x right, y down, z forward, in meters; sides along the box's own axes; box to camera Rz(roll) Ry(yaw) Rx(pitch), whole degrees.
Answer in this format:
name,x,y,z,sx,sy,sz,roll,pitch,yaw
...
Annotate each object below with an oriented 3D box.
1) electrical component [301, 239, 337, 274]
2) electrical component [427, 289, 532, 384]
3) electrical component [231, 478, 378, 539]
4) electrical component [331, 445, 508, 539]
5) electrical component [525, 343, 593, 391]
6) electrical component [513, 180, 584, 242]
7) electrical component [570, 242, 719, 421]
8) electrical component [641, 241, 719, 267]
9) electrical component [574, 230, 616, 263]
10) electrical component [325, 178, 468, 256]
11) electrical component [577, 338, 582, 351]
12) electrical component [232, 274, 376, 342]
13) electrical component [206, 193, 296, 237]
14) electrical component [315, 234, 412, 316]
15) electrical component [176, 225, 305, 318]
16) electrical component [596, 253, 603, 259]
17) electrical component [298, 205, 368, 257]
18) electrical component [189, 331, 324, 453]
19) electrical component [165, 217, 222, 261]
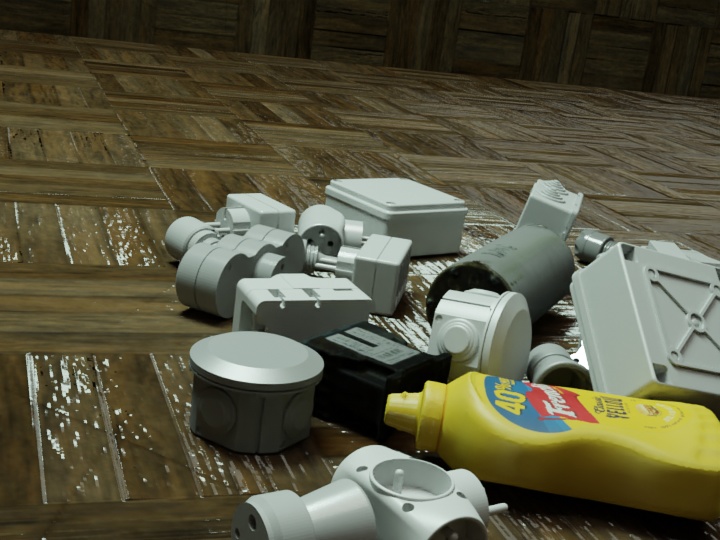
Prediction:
name,x,y,z,sx,sy,sz,roll,pitch,yaw
electrical component,-0.051,-0.011,0.960,0.061,0.035,0.035,10,16,-4
electrical component,0.083,0.052,0.733,0.051,0.080,0.080,10,16,26
electrical component,-0.026,0.124,0.501,0.055,0.045,0.045,-4,20,-32
electrical component,0.038,0.121,0.540,0.079,0.044,0.077,-4,20,-33
electrical component,0.136,0.075,0.747,0.044,0.044,0.065,7,12,-2
electrical component,0.173,-0.035,1.032,0.048,0.099,0.099,24,19,8
electrical component,0.207,0.047,0.723,0.109,0.056,0.108,12,54,-28
electrical component,0.295,0.010,0.998,0.062,0.061,0.096,5,17,-8
electrical component,0.258,-0.019,1.129,0.061,0.035,0.035,23,22,36
electrical component,0.035,-0.055,1.106,0.109,0.056,0.109,-5,21,-37
electrical component,0.210,0.032,0.824,0.061,0.096,0.062,-4,20,-34
electrical component,-0.043,0.035,0.780,0.089,0.050,0.056,0,18,-24
electrical component,-0.111,-0.041,1.010,0.077,0.047,0.066,-5,21,-36
electrical component,0.000,0.000,0.924,0.076,0.047,0.083,10,16,8
electrical component,-0.079,0.003,0.867,0.074,0.052,0.138,15,18,23
electrical component,0.240,0.021,0.934,0.061,0.061,0.096,-7,22,-40
electrical component,-0.020,-0.030,1.018,0.079,0.044,0.077,6,17,-4
electrical component,-0.064,0.071,0.648,0.080,0.051,0.080,7,16,-2
electrical component,-0.137,-0.019,0.938,0.040,0.040,0.078,-7,22,-40
